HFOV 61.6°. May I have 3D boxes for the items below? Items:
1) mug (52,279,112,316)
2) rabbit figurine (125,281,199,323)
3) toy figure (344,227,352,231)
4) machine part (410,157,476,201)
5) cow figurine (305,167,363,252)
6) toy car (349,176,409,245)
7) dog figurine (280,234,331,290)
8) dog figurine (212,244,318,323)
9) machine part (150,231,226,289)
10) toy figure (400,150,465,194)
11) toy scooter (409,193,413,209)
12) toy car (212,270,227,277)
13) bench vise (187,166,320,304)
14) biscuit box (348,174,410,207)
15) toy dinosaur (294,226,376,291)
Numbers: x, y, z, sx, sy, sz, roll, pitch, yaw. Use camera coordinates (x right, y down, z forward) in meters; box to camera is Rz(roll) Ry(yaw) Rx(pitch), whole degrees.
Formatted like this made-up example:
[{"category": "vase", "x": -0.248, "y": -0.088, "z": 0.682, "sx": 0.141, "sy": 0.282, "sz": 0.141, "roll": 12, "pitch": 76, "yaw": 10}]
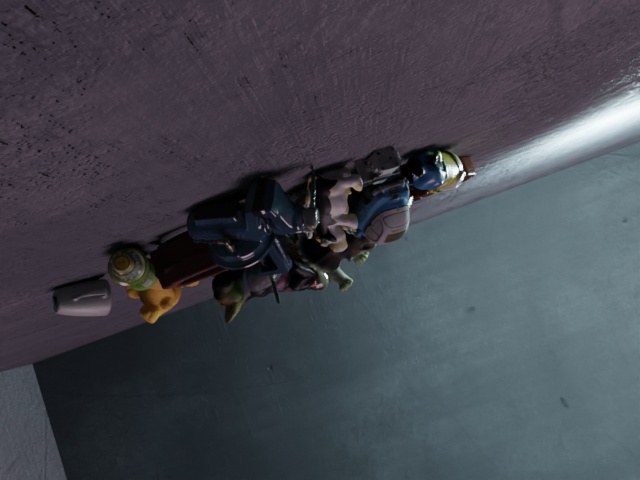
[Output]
[{"category": "mug", "x": -0.508, "y": 0.127, "z": 1.150, "sx": 0.107, "sy": 0.080, "sz": 0.110, "roll": -4, "pitch": 171, "yaw": -38}, {"category": "rabbit figurine", "x": -0.369, "y": 0.102, "z": 1.258, "sx": 0.162, "sy": 0.122, "sz": 0.173, "roll": -20, "pitch": 156, "yaw": -19}, {"category": "toy figure", "x": 0.053, "y": -0.008, "z": 1.464, "sx": 0.064, "sy": 0.057, "sz": 0.155, "roll": 28, "pitch": 174, "yaw": -30}, {"category": "machine part", "x": 0.315, "y": -0.158, "z": 1.392, "sx": 0.179, "sy": 0.056, "sz": 0.179, "roll": -21, "pitch": 175, "yaw": -2}, {"category": "cow figurine", "x": 0.016, "y": -0.045, "z": 0.969, "sx": 0.098, "sy": 0.167, "sz": 0.068, "roll": -11, "pitch": -146, "yaw": -25}, {"category": "toy car", "x": 0.126, "y": -0.046, "z": 1.030, "sx": 0.109, "sy": 0.103, "sz": 0.161, "roll": -17, "pitch": 163, "yaw": -22}, {"category": "dog figurine", "x": -0.066, "y": 0.061, "z": 1.493, "sx": 0.172, "sy": 0.190, "sz": 0.121, "roll": -16, "pitch": 173, "yaw": -22}, {"category": "dog figurine", "x": -0.135, "y": 0.101, "z": 1.225, "sx": 0.191, "sy": 0.109, "sz": 0.219, "roll": 35, "pitch": 105, "yaw": -34}, {"category": "machine part", "x": -0.216, "y": 0.021, "z": 1.067, "sx": 0.201, "sy": 0.087, "sz": 0.201, "roll": -21, "pitch": 176, "yaw": 7}, {"category": "toy figure", "x": 0.236, "y": -0.147, "z": 1.113, "sx": 0.082, "sy": 0.089, "sz": 0.180, "roll": -6, "pitch": 177, "yaw": 44}, {"category": "toy scooter", "x": 0.154, "y": -0.064, "z": 1.370, "sx": 0.184, "sy": 0.075, "sz": 0.135, "roll": -18, "pitch": -142, "yaw": 13}, {"category": "toy car", "x": -0.280, "y": 0.053, "z": 1.252, "sx": 0.056, "sy": 0.073, "sz": 0.201, "roll": -22, "pitch": 174, "yaw": 19}, {"category": "bench vise", "x": -0.094, "y": -0.004, "z": 0.906, "sx": 0.224, "sy": 0.129, "sz": 0.240, "roll": -13, "pitch": 143, "yaw": 7}, {"category": "biscuit box", "x": 0.079, "y": -0.098, "z": 1.110, "sx": 0.203, "sy": 0.062, "sz": 0.059, "roll": -18, "pitch": 175, "yaw": -16}, {"category": "toy dinosaur", "x": -0.001, "y": -0.009, "z": 1.276, "sx": 0.131, "sy": 0.192, "sz": 0.405, "roll": -46, "pitch": -153, "yaw": -1}]
